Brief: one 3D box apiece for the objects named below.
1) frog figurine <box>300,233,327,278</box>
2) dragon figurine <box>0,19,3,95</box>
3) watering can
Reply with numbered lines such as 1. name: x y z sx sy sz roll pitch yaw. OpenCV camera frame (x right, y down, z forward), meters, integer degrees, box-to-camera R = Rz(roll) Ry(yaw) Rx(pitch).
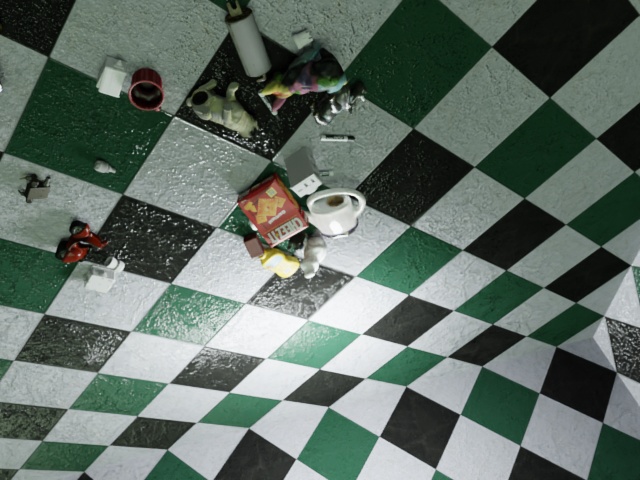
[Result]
1. frog figurine: -0.023 0.066 2.009 0.122 0.163 0.134 5 133 -23
2. dragon figurine: -0.886 -0.527 1.171 0.243 0.125 0.400 11 131 -4
3. watering can: 0.006 -0.096 1.901 0.347 0.106 0.219 -11 137 12
